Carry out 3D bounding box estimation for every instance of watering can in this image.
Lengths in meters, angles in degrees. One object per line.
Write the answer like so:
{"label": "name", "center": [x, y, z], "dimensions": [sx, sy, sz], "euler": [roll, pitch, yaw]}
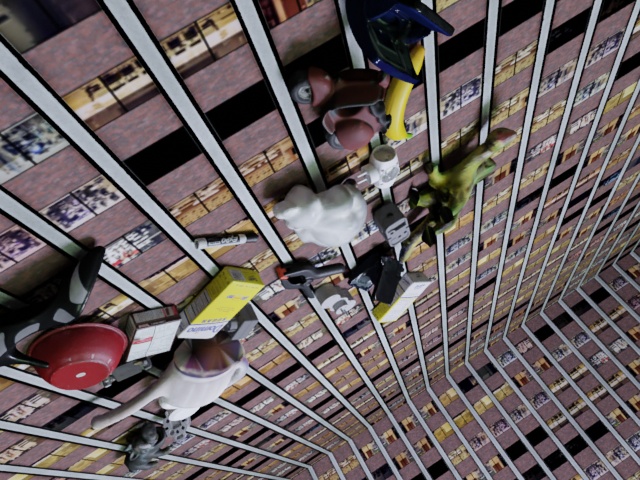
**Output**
{"label": "watering can", "center": [-0.299, 0.304, 1.109], "dimensions": [0.349, 0.106, 0.219], "euler": [-9, 140, -38]}

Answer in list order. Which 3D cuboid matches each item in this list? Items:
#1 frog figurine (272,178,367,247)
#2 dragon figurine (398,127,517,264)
{"label": "frog figurine", "center": [0.003, -0.046, 0.905], "dimensions": [0.136, 0.124, 0.160], "euler": [-30, 167, 32]}
{"label": "dragon figurine", "center": [0.311, -0.103, 1.155], "dimensions": [0.245, 0.123, 0.401], "euler": [-28, 159, -26]}
